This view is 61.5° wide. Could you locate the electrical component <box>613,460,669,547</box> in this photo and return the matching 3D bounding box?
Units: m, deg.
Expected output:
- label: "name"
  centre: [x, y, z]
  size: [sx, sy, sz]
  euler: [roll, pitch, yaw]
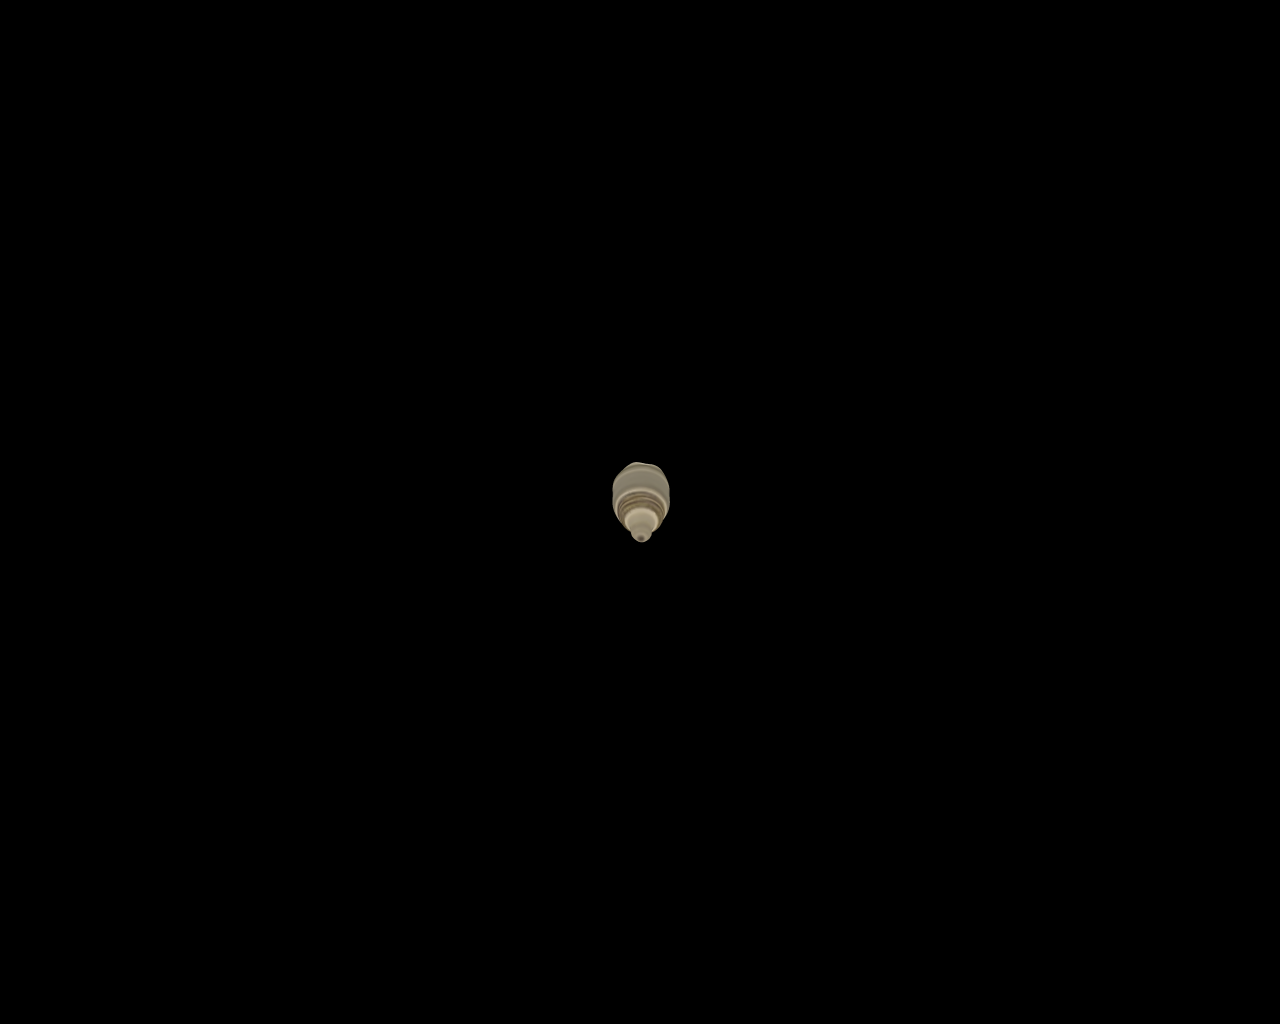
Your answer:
- label: "electrical component"
  centre: [0.001, -0.003, 0.650]
  size: [0.035, 0.035, 0.061]
  euler: [0, 38, 0]
